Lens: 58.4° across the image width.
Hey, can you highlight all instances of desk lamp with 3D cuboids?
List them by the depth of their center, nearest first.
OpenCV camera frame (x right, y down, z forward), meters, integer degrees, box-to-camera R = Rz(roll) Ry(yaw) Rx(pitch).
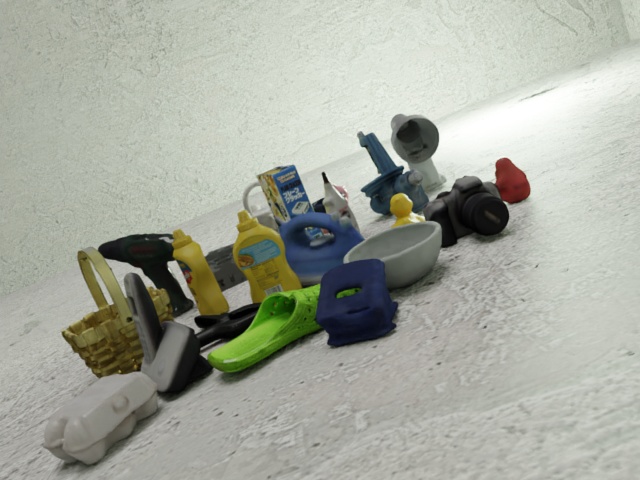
[{"bbox_3d":[0.250,-0.231,1.509,0.118,0.214,0.203,-22,13,1],"label":"desk lamp"}]

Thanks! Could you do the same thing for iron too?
[{"bbox_3d":[0.010,0.004,1.107,0.257,0.141,0.119,-9,18,46],"label":"iron"}]

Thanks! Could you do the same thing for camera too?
[{"bbox_3d":[0.263,-0.054,1.011,0.143,0.101,0.136,-22,13,1],"label":"camera"}]

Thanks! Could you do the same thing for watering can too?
[{"bbox_3d":[-0.146,-0.061,1.522,0.172,0.194,0.101,-9,19,46],"label":"watering can"}]

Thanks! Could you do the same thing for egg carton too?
[{"bbox_3d":[-0.302,0.245,0.800,0.107,0.069,0.151,-14,15,34],"label":"egg carton"}]

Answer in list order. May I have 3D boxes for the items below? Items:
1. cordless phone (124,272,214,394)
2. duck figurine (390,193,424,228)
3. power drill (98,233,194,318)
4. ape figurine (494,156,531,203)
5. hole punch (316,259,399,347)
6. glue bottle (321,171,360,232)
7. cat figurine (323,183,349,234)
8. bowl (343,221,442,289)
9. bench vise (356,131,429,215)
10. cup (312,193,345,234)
[{"bbox_3d":[-0.256,0.140,0.894,0.094,0.185,0.147,-31,15,-33],"label":"cordless phone"},{"bbox_3d":[0.175,-0.054,1.197,0.077,0.086,0.104,-20,13,11],"label":"duck figurine"},{"bbox_3d":[-0.385,0.079,1.311,0.229,0.208,0.076,-16,14,24],"label":"power drill"},{"bbox_3d":[0.372,-0.122,1.128,0.078,0.092,0.076,-23,13,-1],"label":"ape figurine"},{"bbox_3d":[0.051,0.086,0.812,0.108,0.091,0.101,-17,14,22],"label":"hole punch"},{"bbox_3d":[0.037,-0.077,1.326,0.037,0.173,0.078,-12,16,37],"label":"glue bottle"},{"bbox_3d":[0.032,-0.094,1.530,0.128,0.118,0.067,-27,14,-19],"label":"cat figurine"},{"bbox_3d":[0.128,0.034,0.936,0.167,0.075,0.167,-21,13,5],"label":"bowl"},{"bbox_3d":[0.171,-0.169,1.370,0.206,0.220,0.122,-9,18,46],"label":"bench vise"},{"bbox_3d":[0.021,-0.058,1.453,0.117,0.095,0.092,-16,14,27],"label":"cup"}]
